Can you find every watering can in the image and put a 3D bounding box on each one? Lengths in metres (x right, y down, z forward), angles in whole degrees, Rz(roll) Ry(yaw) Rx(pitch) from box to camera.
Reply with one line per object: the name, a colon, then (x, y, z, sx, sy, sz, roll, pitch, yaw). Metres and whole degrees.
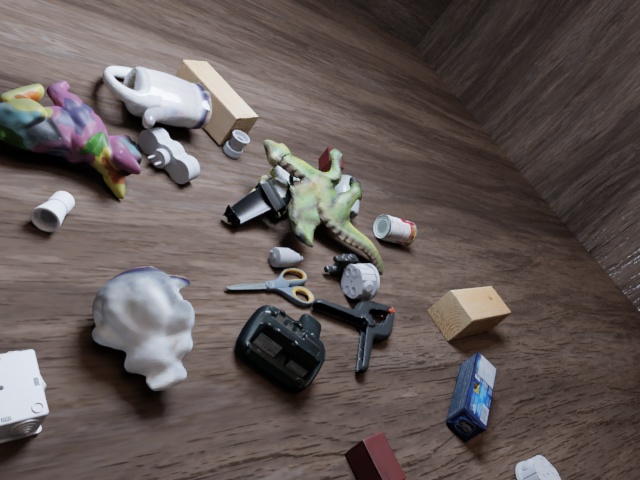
watering can: (-0.331, -0.289, 1.093, 0.224, 0.102, 0.353, 7, 28, -40)

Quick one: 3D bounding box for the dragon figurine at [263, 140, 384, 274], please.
dragon figurine: (0.004, -0.058, 1.161, 0.246, 0.120, 0.409, -34, 94, -50)

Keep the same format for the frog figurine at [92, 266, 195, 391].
frog figurine: (-0.240, 0.123, 0.704, 0.137, 0.120, 0.163, -7, 57, -9)
